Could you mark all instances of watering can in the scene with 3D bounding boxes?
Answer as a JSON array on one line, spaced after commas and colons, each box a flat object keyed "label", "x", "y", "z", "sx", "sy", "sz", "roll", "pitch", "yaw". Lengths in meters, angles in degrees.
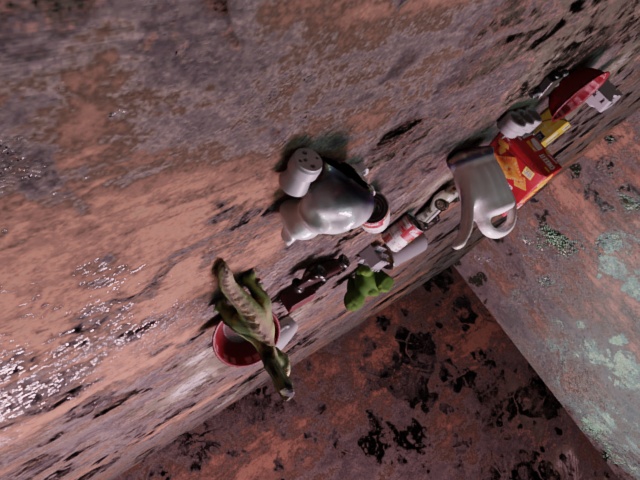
[{"label": "watering can", "x": 0.360, "y": -0.105, "z": 1.178, "sx": 0.103, "sy": 0.225, "sz": 0.350, "roll": -26, "pitch": 174, "yaw": 42}]

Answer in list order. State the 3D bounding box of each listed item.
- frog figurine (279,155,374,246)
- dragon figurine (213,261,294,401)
[{"label": "frog figurine", "x": 0.002, "y": -0.040, "z": 0.790, "sx": 0.157, "sy": 0.123, "sz": 0.139, "roll": -53, "pitch": 179, "yaw": 18}, {"label": "dragon figurine", "x": -0.109, "y": 0.195, "z": 1.009, "sx": 0.123, "sy": 0.245, "sz": 0.404, "roll": -32, "pitch": 163, "yaw": -8}]
